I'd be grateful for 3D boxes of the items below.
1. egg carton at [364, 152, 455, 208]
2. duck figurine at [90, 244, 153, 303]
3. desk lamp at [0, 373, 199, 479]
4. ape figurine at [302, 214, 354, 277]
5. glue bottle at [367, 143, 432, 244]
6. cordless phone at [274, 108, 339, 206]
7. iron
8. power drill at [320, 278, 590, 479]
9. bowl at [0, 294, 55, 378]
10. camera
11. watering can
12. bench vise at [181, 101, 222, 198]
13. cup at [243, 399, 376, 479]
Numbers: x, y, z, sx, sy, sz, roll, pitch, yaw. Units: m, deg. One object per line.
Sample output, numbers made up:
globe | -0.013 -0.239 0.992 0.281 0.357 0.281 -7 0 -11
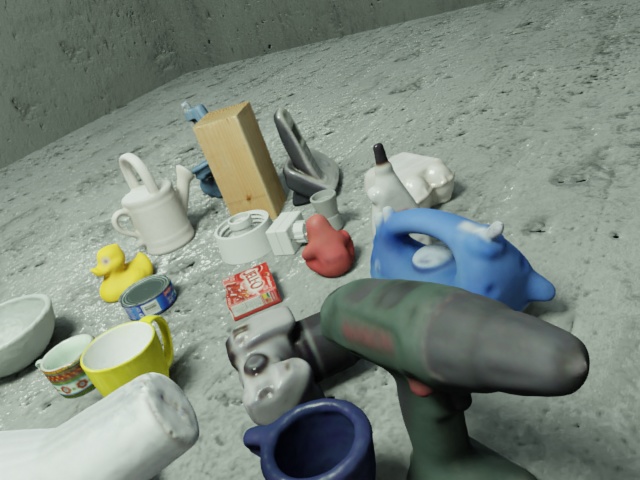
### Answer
egg carton | 0.143 -0.093 0.942 0.107 0.069 0.149 -31 29 -22
duck figurine | -0.347 0.046 0.991 0.077 0.086 0.105 8 37 43
desk lamp | -0.137 0.202 0.408 0.203 0.214 0.117 -21 27 -3
ape figurine | 0.008 0.003 0.826 0.078 0.092 0.076 -20 26 0
glue bottle | 0.098 -0.051 0.775 0.078 0.173 0.037 -21 27 -3
cordless phone | -0.031 -0.173 1.082 0.094 0.185 0.147 -14 27 11
iron | 0.126 0.020 0.658 0.119 0.142 0.257 -34 30 -26
power drill | 0.095 0.117 0.418 0.076 0.209 0.228 -34 30 -27
bowl | -0.477 0.159 0.878 0.167 0.075 0.167 -15 27 8
camera | -0.021 0.124 0.605 0.137 0.101 0.143 -23 27 -7
watering can | -0.318 -0.081 1.091 0.100 0.194 0.173 -2 32 32
bench vise | -0.195 -0.192 1.190 0.206 0.220 0.121 -6 30 26
cup | -0.003 0.193 0.469 0.117 0.095 0.092 -3 31 30
